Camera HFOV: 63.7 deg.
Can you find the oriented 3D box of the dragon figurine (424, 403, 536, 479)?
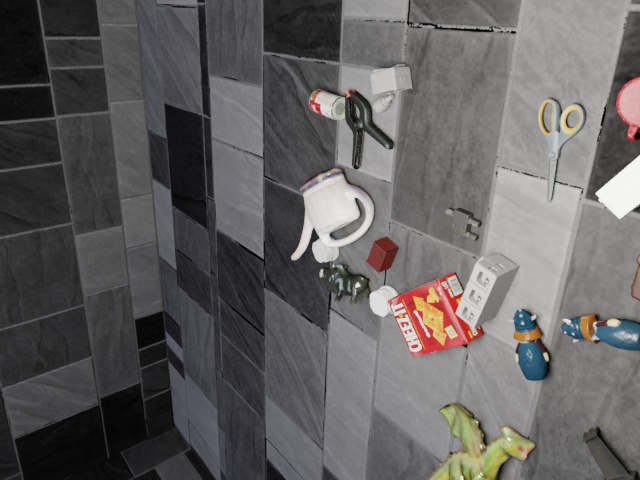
[{"bbox_3d":[0.368,0.544,1.322,0.405,0.122,0.246,-24,66,51],"label":"dragon figurine"}]

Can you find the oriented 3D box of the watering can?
[{"bbox_3d":[0.005,-0.077,1.524,0.344,0.105,0.225,-25,83,36],"label":"watering can"}]
